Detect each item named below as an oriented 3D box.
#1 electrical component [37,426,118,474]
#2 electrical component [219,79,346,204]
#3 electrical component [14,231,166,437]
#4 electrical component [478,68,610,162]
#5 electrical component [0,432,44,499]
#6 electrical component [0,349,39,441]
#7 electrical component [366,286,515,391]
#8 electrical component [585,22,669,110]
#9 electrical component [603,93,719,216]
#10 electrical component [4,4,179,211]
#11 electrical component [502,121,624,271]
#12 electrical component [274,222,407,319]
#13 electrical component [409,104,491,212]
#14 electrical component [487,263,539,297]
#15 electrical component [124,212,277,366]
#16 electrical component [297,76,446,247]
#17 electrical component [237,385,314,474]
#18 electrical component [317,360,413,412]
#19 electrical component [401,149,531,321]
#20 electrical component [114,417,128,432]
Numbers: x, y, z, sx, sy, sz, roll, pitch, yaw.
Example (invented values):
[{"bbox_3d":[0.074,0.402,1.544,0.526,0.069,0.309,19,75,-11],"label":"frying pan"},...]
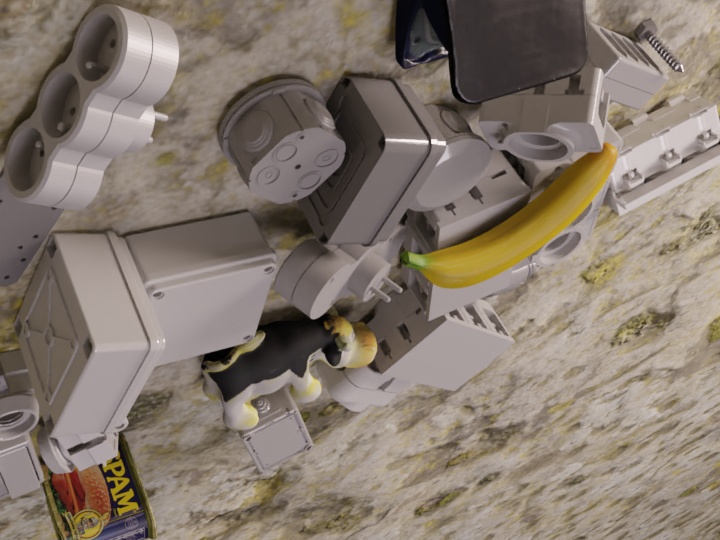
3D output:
[{"bbox_3d":[-0.247,0.148,0.939,0.055,0.048,0.066,-25,117,0],"label":"electrical component"},{"bbox_3d":[-0.054,-0.089,0.751,0.080,0.051,0.080,-23,150,-14],"label":"electrical component"},{"bbox_3d":[-0.197,0.046,0.771,0.056,0.108,0.108,-1,139,-38],"label":"electrical component"},{"bbox_3d":[0.143,-0.120,0.834,0.089,0.055,0.050,4,161,24],"label":"electrical component"},{"bbox_3d":[-0.300,0.146,0.878,0.062,0.061,0.096,-20,149,-19],"label":"electrical component"},{"bbox_3d":[-0.277,0.098,0.830,0.066,0.055,0.048,-11,145,-32],"label":"electrical component"},{"bbox_3d":[0.078,0.066,1.102,0.089,0.061,0.150,-42,149,19],"label":"electrical component"},{"bbox_3d":[0.197,-0.153,0.888,0.083,0.047,0.075,5,135,-47],"label":"electrical component"},{"bbox_3d":[0.276,-0.111,1.003,0.121,0.078,0.063,-28,122,-6],"label":"electrical component"},{"bbox_3d":[-0.151,-0.093,0.653,0.074,0.052,0.138,8,130,-49],"label":"electrical component"},{"bbox_3d":[0.175,-0.071,0.979,0.089,0.061,0.150,-22,150,-15],"label":"electrical component"},{"bbox_3d":[0.000,0.000,0.865,0.138,0.074,0.052,-35,156,-50],"label":"electrical component"},{"bbox_3d":[0.060,-0.089,0.857,0.080,0.051,0.080,-23,150,-14],"label":"electrical component"},{"bbox_3d":[0.151,0.001,1.091,0.078,0.040,0.040,-17,148,-25],"label":"electrical component"},{"bbox_3d":[-0.131,0.016,0.838,0.109,0.056,0.108,-13,147,-28],"label":"electrical component"},{"bbox_3d":[0.004,-0.079,0.794,0.057,0.078,0.113,-2,140,-36],"label":"electrical component"},{"bbox_3d":[-0.094,0.148,1.078,0.062,0.061,0.096,-26,143,-8],"label":"electrical component"},{"bbox_3d":[0.004,0.106,1.103,0.059,0.053,0.095,-43,149,21],"label":"electrical component"},{"bbox_3d":[0.089,-0.032,0.961,0.089,0.061,0.150,-22,150,-15],"label":"electrical component"},{"bbox_3d":[-0.212,0.105,0.895,0.048,0.062,0.048,-23,150,-14],"label":"electrical component"}]
